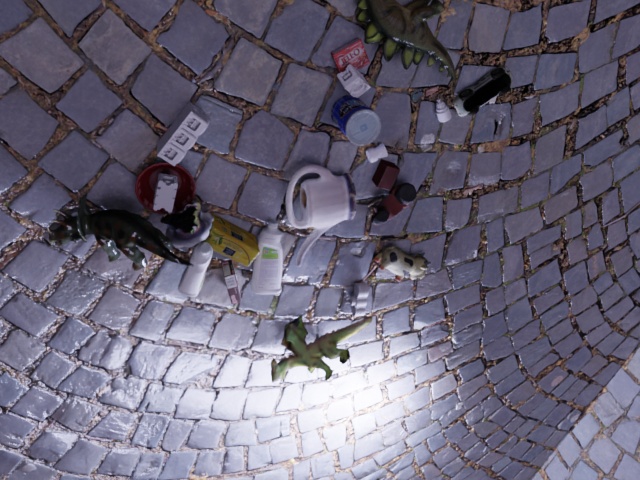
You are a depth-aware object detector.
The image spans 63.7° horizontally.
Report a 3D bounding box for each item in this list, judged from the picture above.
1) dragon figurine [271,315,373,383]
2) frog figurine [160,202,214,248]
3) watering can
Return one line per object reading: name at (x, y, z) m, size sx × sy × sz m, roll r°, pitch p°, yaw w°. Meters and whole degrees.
dragon figurine at (-0.021, 0.370, 1.869) m, size 0.240 × 0.124 × 0.410 m, roll 41°, pitch 92°, yaw -24°
frog figurine at (-0.366, -0.031, 1.469) m, size 0.138 × 0.123 × 0.157 m, roll -44°, pitch 168°, yaw -13°
watering can at (0.005, -0.081, 1.600) m, size 0.225 × 0.106 × 0.340 m, roll -10°, pitch 121°, yaw -14°
